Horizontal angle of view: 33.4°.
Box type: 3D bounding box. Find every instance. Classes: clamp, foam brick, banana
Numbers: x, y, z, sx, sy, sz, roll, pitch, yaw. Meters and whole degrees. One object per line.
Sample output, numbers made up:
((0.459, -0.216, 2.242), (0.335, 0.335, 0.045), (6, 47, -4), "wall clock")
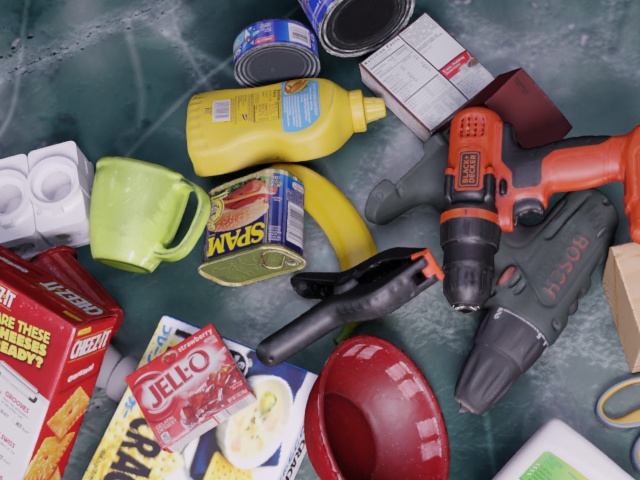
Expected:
((0.027, 0.042, 0.918), (0.172, 0.039, 0.120), (-23, 29, 20), "clamp")
((0.185, -0.113, 0.995), (0.053, 0.051, 0.078), (-43, 99, -10), "foam brick")
((0.012, -0.002, 1.002), (0.069, 0.037, 0.198), (-21, 66, 1), "banana")

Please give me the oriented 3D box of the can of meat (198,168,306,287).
((-0.061, -0.011, 0.992), (0.102, 0.057, 0.084), (-16, 60, 34), "can of meat")

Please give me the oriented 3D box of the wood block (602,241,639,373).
((0.356, 0.036, 0.901), (0.206, 0.091, 0.090), (-13, 65, 4), "wood block")

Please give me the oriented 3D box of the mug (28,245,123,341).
((-0.244, 0.074, 0.991), (0.081, 0.093, 0.117), (43, 108, 17), "mug")

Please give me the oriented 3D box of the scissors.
((0.337, 0.142, 0.902), (0.202, 0.016, 0.096), (-11, 68, 5), "scissors")

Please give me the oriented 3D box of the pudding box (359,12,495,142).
((0.107, -0.157, 1.050), (0.090, 0.039, 0.114), (-39, 66, -7), "pudding box")

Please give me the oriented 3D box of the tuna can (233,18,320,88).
((-0.044, -0.182, 1.058), (0.086, 0.086, 0.034), (-8, 64, 6), "tuna can")

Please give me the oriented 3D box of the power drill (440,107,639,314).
((0.192, -0.028, 0.883), (0.188, 0.057, 0.184), (0, 70, 16), "power drill")

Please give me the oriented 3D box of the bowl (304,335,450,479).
((0.038, 0.163, 0.890), (0.055, 0.161, 0.162), (-26, 60, 38), "bowl")

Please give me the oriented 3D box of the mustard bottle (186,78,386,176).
((-0.031, -0.116, 1.041), (0.191, 0.058, 0.096), (-8, 44, 5), "mustard bottle")

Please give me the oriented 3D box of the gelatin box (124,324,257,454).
((-0.109, 0.125, 0.898), (0.089, 0.030, 0.073), (-31, 66, -4), "gelatin box")

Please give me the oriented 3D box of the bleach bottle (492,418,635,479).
((0.144, 0.268, 0.858), (0.103, 0.068, 0.250), (39, 81, 18), "bleach bottle")

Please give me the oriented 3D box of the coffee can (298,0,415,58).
((0.019, -0.269, 1.068), (0.103, 0.103, 0.140), (-25, 61, -2), "coffee can")

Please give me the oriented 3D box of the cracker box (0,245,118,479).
((-0.285, 0.125, 0.928), (0.164, 0.072, 0.214), (28, 107, 18), "cracker box")
